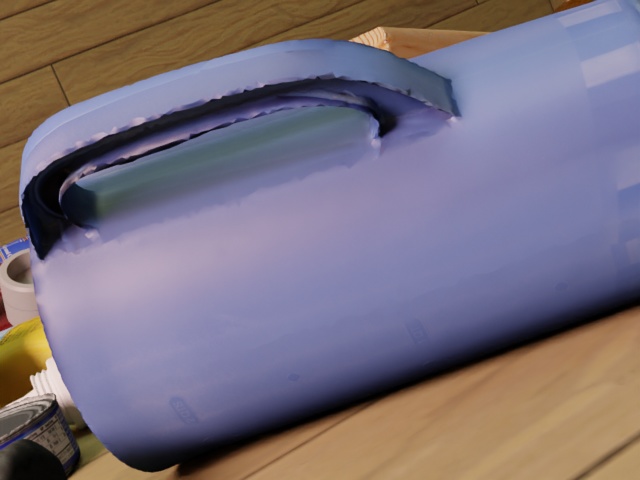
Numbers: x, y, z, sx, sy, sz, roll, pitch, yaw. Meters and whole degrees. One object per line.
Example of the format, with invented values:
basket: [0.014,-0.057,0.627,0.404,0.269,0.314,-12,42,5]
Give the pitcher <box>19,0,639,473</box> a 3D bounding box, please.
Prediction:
pitcher: [0.018,-0.009,0.406,0.243,0.145,0.149,-19,5,13]

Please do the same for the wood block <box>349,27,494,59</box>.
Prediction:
wood block: [0.091,-0.104,0.811,0.205,0.090,0.091,-9,-5,-45]

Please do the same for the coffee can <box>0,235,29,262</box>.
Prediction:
coffee can: [-0.216,0.028,0.971,0.140,0.103,0.103,-26,8,-17]

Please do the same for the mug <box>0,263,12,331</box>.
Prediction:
mug: [-0.256,0.071,0.817,0.081,0.093,0.117,-35,-15,-34]

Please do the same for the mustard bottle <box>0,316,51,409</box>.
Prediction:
mustard bottle: [-0.194,0.082,0.703,0.192,0.058,0.096,-21,14,19]

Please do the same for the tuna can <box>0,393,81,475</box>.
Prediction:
tuna can: [-0.160,0.108,0.513,0.086,0.034,0.086,-23,8,3]
